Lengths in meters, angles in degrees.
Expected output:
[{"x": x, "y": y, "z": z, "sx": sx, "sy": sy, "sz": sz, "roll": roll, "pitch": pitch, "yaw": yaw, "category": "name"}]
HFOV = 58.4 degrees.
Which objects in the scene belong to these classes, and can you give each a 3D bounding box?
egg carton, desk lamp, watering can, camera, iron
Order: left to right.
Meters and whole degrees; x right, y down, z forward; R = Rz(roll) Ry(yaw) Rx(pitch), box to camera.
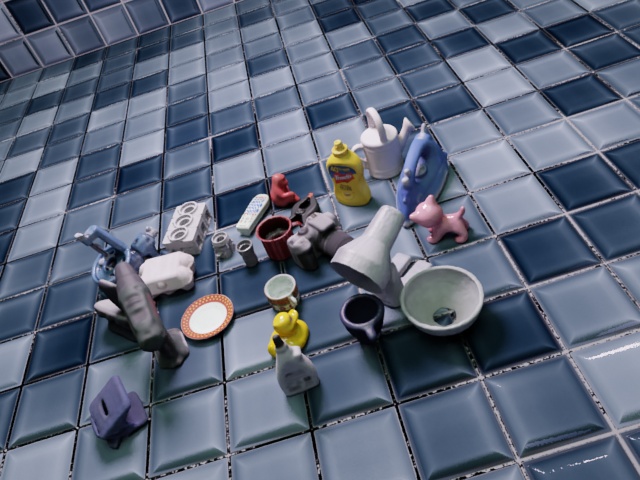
[{"x": -0.389, "y": 0.091, "z": 1.451, "sx": 0.150, "sy": 0.069, "sz": 0.107, "roll": -15, "pitch": 43, "yaw": 6, "category": "egg carton"}, {"x": 0.013, "y": 0.005, "z": 1.368, "sx": 0.143, "sy": 0.101, "sz": 0.136, "roll": -39, "pitch": 46, "yaw": -20, "category": "camera"}, {"x": 0.130, "y": 0.045, "z": 1.199, "sx": 0.117, "sy": 0.214, "sz": 0.203, "roll": 20, "pitch": 56, "yaw": 35, "category": "desk lamp"}, {"x": 0.166, "y": -0.270, "z": 1.525, "sx": 0.173, "sy": 0.194, "sz": 0.100, "roll": -37, "pitch": 45, "yaw": -17, "category": "watering can"}, {"x": 0.240, "y": -0.167, "z": 1.431, "sx": 0.118, "sy": 0.142, "sz": 0.258, "roll": 5, "pitch": 48, "yaw": 25, "category": "iron"}]

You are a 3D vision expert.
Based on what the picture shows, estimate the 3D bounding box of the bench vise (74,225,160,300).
[{"x": -0.519, "y": 0.022, "z": 1.459, "sx": 0.121, "sy": 0.220, "sz": 0.207, "roll": 7, "pitch": 49, "yaw": 26, "category": "bench vise"}]

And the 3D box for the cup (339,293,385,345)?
[{"x": 0.097, "y": 0.179, "z": 1.162, "sx": 0.091, "sy": 0.095, "sz": 0.117, "roll": -22, "pitch": 42, "yaw": -2, "category": "cup"}]

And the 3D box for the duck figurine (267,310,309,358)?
[{"x": -0.076, "y": 0.194, "z": 1.217, "sx": 0.077, "sy": 0.086, "sz": 0.105, "roll": 22, "pitch": 57, "yaw": 36, "category": "duck figurine"}]

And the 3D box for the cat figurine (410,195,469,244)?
[{"x": 0.274, "y": -0.052, "z": 1.317, "sx": 0.127, "sy": 0.118, "sz": 0.067, "roll": -4, "pitch": 45, "yaw": 17, "category": "cat figurine"}]

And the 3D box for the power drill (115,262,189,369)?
[{"x": -0.371, "y": 0.177, "z": 1.252, "sx": 0.076, "sy": 0.209, "sz": 0.228, "roll": -30, "pitch": 43, "yaw": -11, "category": "power drill"}]

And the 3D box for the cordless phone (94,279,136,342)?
[{"x": -0.478, "y": 0.142, "z": 1.346, "sx": 0.147, "sy": 0.185, "sz": 0.094, "roll": 10, "pitch": 50, "yaw": 29, "category": "cordless phone"}]

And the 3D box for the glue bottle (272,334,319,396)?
[{"x": -0.058, "y": 0.235, "z": 1.103, "sx": 0.078, "sy": 0.173, "sz": 0.037, "roll": -20, "pitch": 42, "yaw": 0, "category": "glue bottle"}]

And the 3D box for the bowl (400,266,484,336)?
[{"x": 0.251, "y": 0.136, "z": 1.164, "sx": 0.167, "sy": 0.075, "sz": 0.167, "roll": -10, "pitch": 43, "yaw": 10, "category": "bowl"}]

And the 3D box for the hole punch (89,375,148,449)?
[{"x": -0.426, "y": 0.353, "z": 1.180, "sx": 0.101, "sy": 0.091, "sz": 0.108, "roll": -34, "pitch": 44, "yaw": -15, "category": "hole punch"}]

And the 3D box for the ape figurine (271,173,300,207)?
[{"x": -0.104, "y": -0.142, "z": 1.569, "sx": 0.076, "sy": 0.092, "sz": 0.077, "roll": -15, "pitch": 43, "yaw": 5, "category": "ape figurine"}]
